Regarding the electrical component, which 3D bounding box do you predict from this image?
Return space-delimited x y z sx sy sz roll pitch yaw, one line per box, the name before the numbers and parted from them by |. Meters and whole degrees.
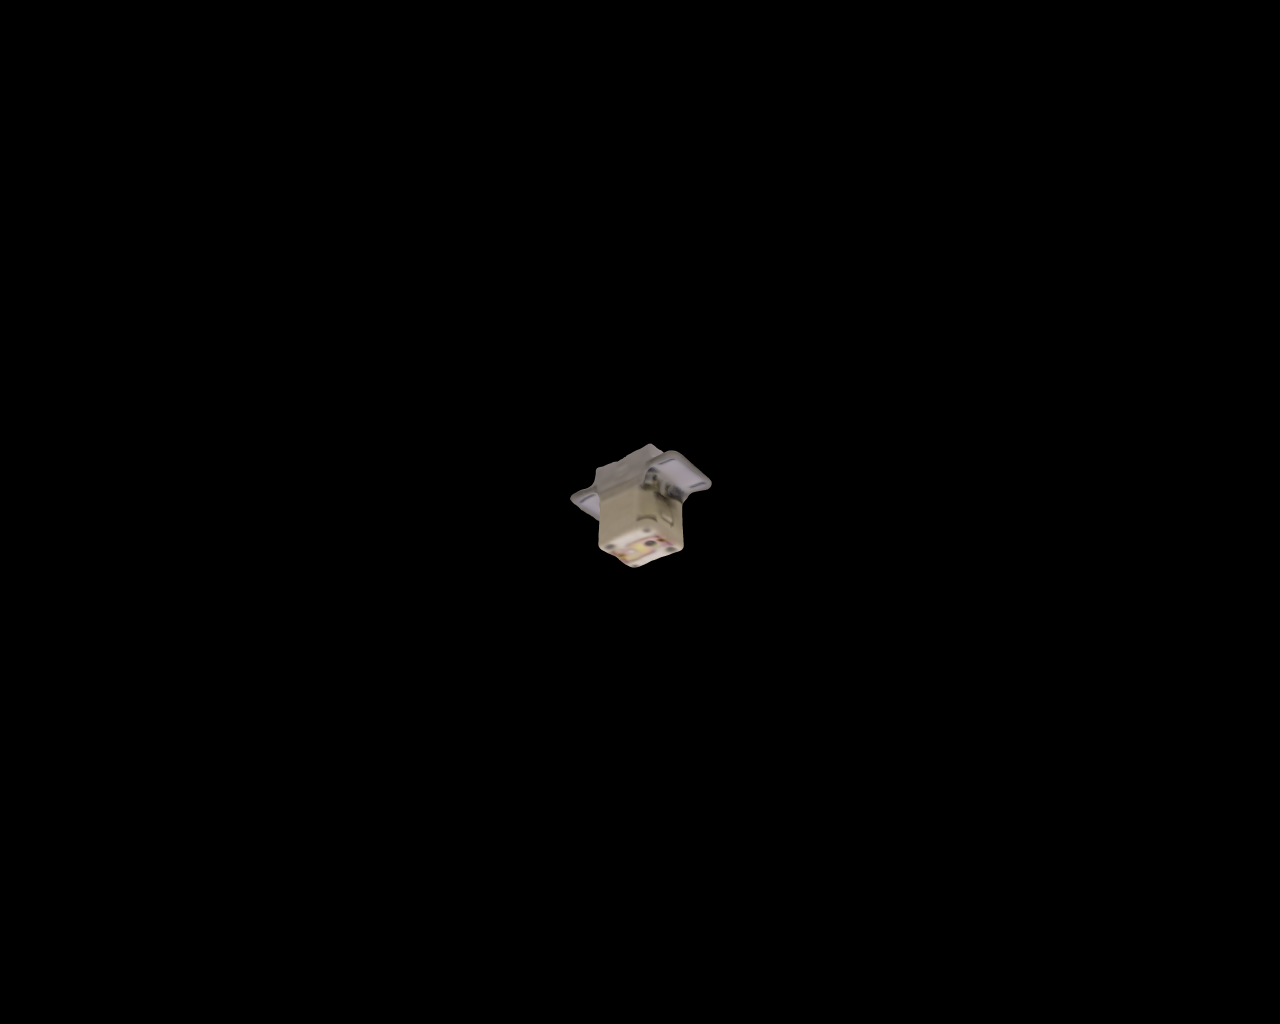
electrical component | 0.001 -0.003 0.650 0.081 0.064 0.042 -24 -41 31
